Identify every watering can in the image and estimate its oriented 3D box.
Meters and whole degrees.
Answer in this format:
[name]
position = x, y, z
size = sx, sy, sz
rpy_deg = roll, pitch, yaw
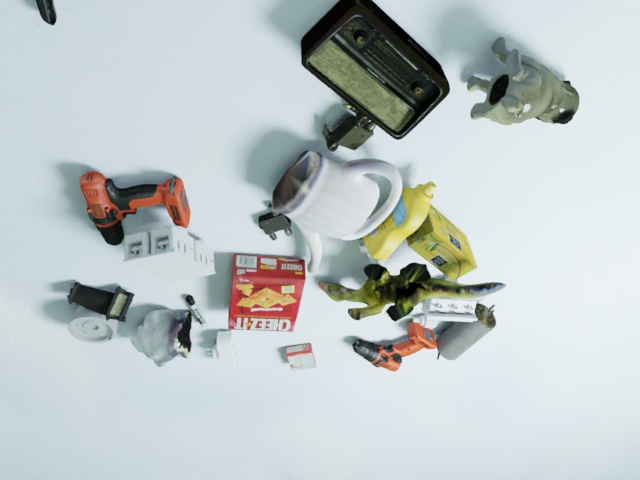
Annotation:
[watering can]
position = 0.003, -0.051, 1.016
size = 0.223, 0.106, 0.341
rpy_deg = 25, 132, -25

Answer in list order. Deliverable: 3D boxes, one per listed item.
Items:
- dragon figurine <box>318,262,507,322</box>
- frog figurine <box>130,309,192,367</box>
[dragon figurine]
position = 0.192, 0.113, 1.166
size = 0.410, 0.123, 0.242
rpy_deg = -1, 176, 11
[frog figurine]
position = -0.403, 0.239, 1.262
size = 0.159, 0.124, 0.136
rpy_deg = -5, 103, 12
